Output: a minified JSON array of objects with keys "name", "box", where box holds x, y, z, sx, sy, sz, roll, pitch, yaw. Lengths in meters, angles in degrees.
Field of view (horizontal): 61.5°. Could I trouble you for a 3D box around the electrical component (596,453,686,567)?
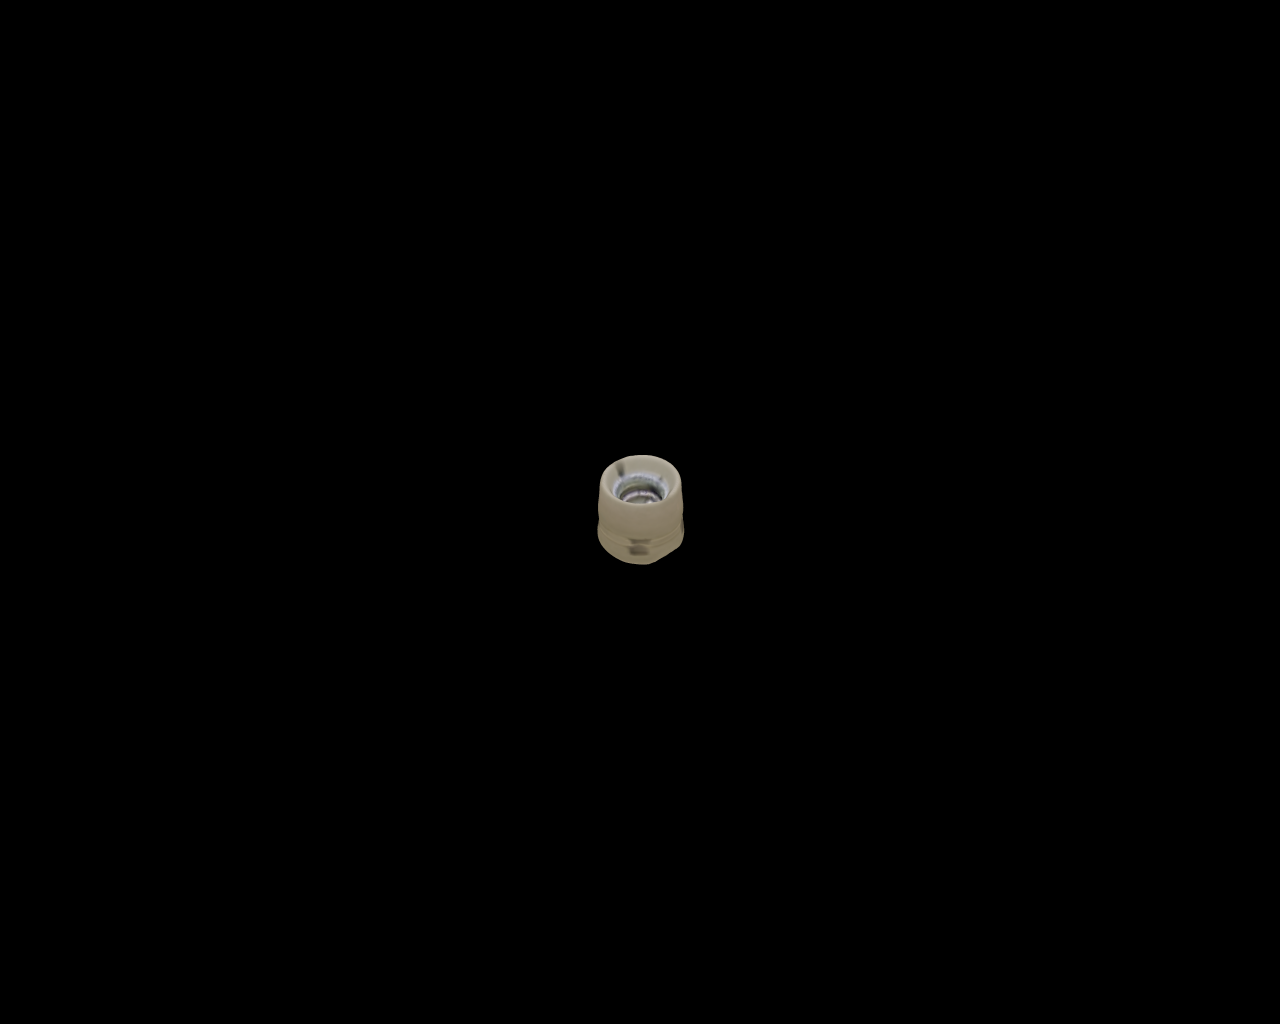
[{"name":"electrical component","box":[0.001,-0.003,0.650,0.055,0.047,0.055,0,43,0]}]
